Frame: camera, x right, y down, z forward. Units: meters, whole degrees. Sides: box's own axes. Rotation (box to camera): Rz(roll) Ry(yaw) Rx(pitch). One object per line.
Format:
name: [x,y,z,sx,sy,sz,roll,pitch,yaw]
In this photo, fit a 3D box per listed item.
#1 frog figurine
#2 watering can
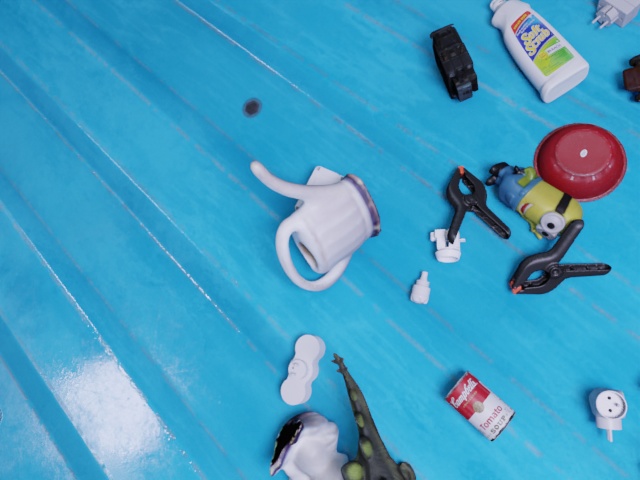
frog figurine: [-0.003,0.406,0.965,0.159,0.122,0.139,32,78,-12]
watering can: [0.003,-0.049,0.976,0.227,0.340,0.105,-37,43,-20]
